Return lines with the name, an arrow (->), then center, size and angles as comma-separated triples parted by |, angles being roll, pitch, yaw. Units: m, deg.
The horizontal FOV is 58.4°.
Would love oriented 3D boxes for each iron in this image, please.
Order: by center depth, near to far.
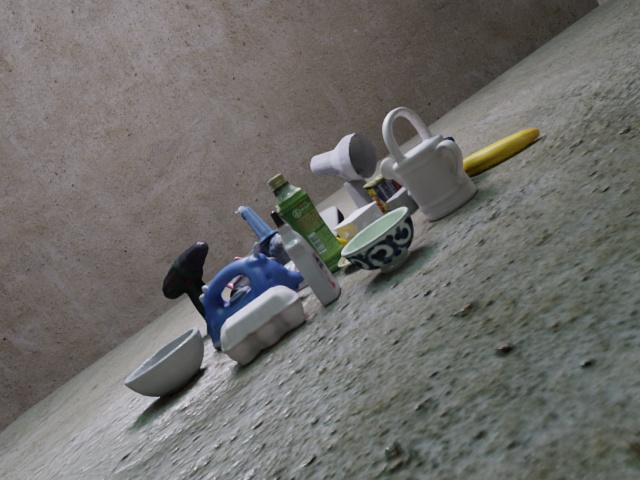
iron -> -0.160, 0.113, 1.119 | 0.257, 0.141, 0.119 | -32, 8, 29

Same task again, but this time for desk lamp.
desk lamp -> 0.079, -0.158, 1.526 | 0.202, 0.213, 0.118 | -28, 10, 46

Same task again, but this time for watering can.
watering can -> 0.169, -0.134, 0.982 | 0.172, 0.194, 0.101 | -30, 9, 39

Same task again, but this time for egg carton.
egg carton -> -0.095, 0.136, 0.938 | 0.150, 0.069, 0.107 | -36, 7, -7

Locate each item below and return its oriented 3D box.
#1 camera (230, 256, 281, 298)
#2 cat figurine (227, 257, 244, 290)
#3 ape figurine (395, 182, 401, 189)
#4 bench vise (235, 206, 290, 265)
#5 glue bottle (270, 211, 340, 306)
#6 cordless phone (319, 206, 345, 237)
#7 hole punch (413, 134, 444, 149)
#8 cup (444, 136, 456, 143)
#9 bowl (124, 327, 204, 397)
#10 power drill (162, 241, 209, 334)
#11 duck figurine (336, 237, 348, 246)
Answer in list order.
camera -> -0.168, 0.107, 1.383 | 0.143, 0.101, 0.137 | -29, 9, 43
cat figurine -> -0.198, 0.099, 1.521 | 0.127, 0.118, 0.067 | -34, 7, 8
ape figurine -> 0.191, -0.158, 1.493 | 0.078, 0.092, 0.076 | -34, 7, 8
bench vise -> -0.136, -0.015, 1.572 | 0.122, 0.220, 0.207 | -40, 8, -34
glue bottle -> -0.029, 0.025, 0.938 | 0.037, 0.173, 0.078 | -35, 7, 6
cordless phone -> -0.024, -0.059, 1.464 | 0.147, 0.185, 0.094 | -31, 8, 35
hole punch -> 0.263, -0.189, 1.349 | 0.108, 0.091, 0.101 | -33, 7, 16
cup -> 0.235, -0.133, 1.076 | 0.091, 0.095, 0.118 | -35, 7, 7
bowl -> -0.279, 0.244, 1.082 | 0.167, 0.075, 0.167 | -35, 7, 5
power drill -> -0.296, 0.124, 1.435 | 0.229, 0.208, 0.076 | -30, 9, 40
duck figurine -> 0.012, 0.005, 1.267 | 0.078, 0.086, 0.104 | -39, 7, -27
